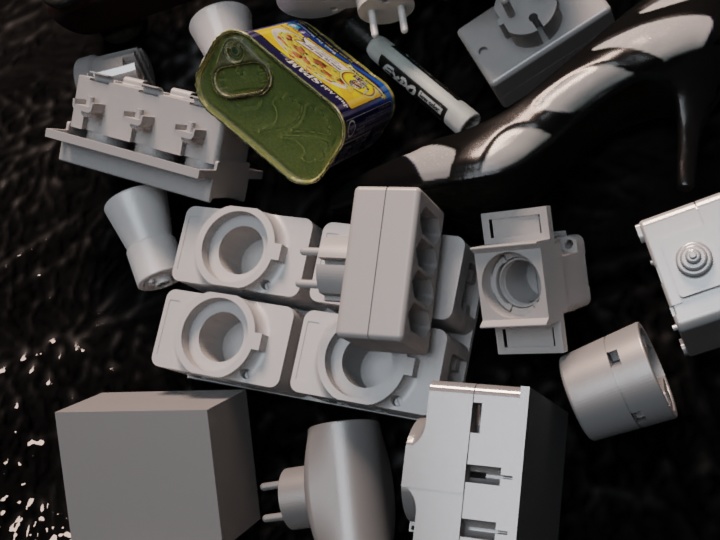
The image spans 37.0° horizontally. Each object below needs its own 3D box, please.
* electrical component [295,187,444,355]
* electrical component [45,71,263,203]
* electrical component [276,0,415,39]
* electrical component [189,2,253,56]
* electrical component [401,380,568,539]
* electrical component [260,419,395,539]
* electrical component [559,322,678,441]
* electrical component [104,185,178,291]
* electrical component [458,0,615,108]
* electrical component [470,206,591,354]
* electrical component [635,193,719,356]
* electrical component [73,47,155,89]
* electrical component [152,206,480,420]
[{"bbox_3d":[0.000,0.000,0.593,0.076,0.047,0.083,3,77,22],"label":"electrical component"},{"bbox_3d":[-0.133,-0.090,0.715,0.121,0.079,0.063,16,101,23],"label":"electrical component"},{"bbox_3d":[0.015,-0.182,0.689,0.138,0.052,0.073,-8,73,2],"label":"electrical component"},{"bbox_3d":[-0.089,-0.149,0.737,0.045,0.045,0.055,-23,70,14],"label":"electrical component"},{"bbox_3d":[0.062,0.158,0.563,0.060,0.105,0.186,2,77,22],"label":"electrical component"},{"bbox_3d":[-0.023,0.133,0.637,0.079,0.043,0.077,-12,72,18],"label":"electrical component"},{"bbox_3d":[0.140,0.062,0.587,0.047,0.055,0.055,-23,69,18],"label":"electrical component"},{"bbox_3d":[-0.142,-0.019,0.726,0.044,0.044,0.065,-26,73,13],"label":"electrical component"},{"bbox_3d":[0.103,-0.150,0.646,0.083,0.076,0.047,-32,67,11],"label":"electrical component"},{"bbox_3d":[0.099,0.005,0.606,0.042,0.064,0.081,-4,95,38],"label":"electrical component"},{"bbox_3d":[0.186,0.001,0.562,0.061,0.096,0.061,-21,70,15],"label":"electrical component"},{"bbox_3d":[-0.175,-0.137,0.771,0.046,0.040,0.040,-12,72,12],"label":"electrical component"},{"bbox_3d":[-0.027,0.025,0.658,0.186,0.060,0.105,7,79,23],"label":"electrical component"}]
